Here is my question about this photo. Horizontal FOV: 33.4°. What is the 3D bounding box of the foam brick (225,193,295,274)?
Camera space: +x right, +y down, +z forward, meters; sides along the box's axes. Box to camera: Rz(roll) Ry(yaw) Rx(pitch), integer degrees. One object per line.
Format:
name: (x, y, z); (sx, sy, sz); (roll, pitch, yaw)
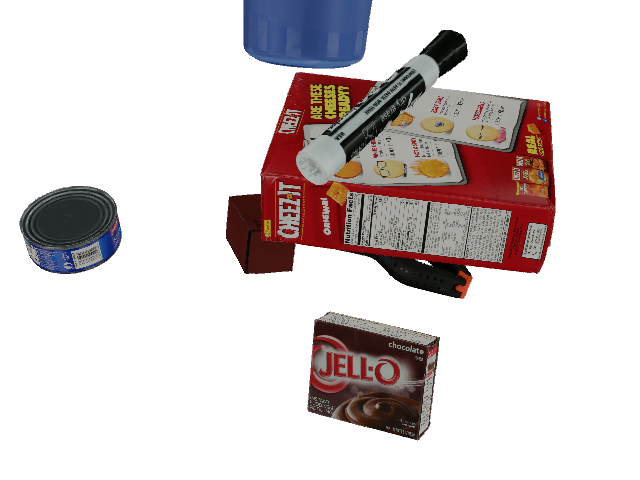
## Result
foam brick: (-0.062, -0.008, 1.093); (0.053, 0.051, 0.078); (-4, 30, -19)

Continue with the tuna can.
tuna can: (-0.222, -0.009, 0.953); (0.086, 0.034, 0.086); (-2, 41, 2)

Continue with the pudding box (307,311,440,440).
pudding box: (0.047, 0.120, 0.961); (0.114, 0.090, 0.039); (10, 17, 21)

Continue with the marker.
marker: (0.033, -0.068, 0.521); (0.121, 0.020, 0.020); (-43, 25, -30)

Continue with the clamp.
clamp: (0.080, 0.007, 1.264); (0.210, 0.036, 0.164); (37, 41, 26)

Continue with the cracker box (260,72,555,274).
cracker box: (0.071, -0.056, 0.836); (0.214, 0.072, 0.164); (7, 36, 5)

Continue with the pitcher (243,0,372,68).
pitcher: (0.000, -0.271, 0.897); (0.145, 0.243, 0.149); (7, 18, 7)
